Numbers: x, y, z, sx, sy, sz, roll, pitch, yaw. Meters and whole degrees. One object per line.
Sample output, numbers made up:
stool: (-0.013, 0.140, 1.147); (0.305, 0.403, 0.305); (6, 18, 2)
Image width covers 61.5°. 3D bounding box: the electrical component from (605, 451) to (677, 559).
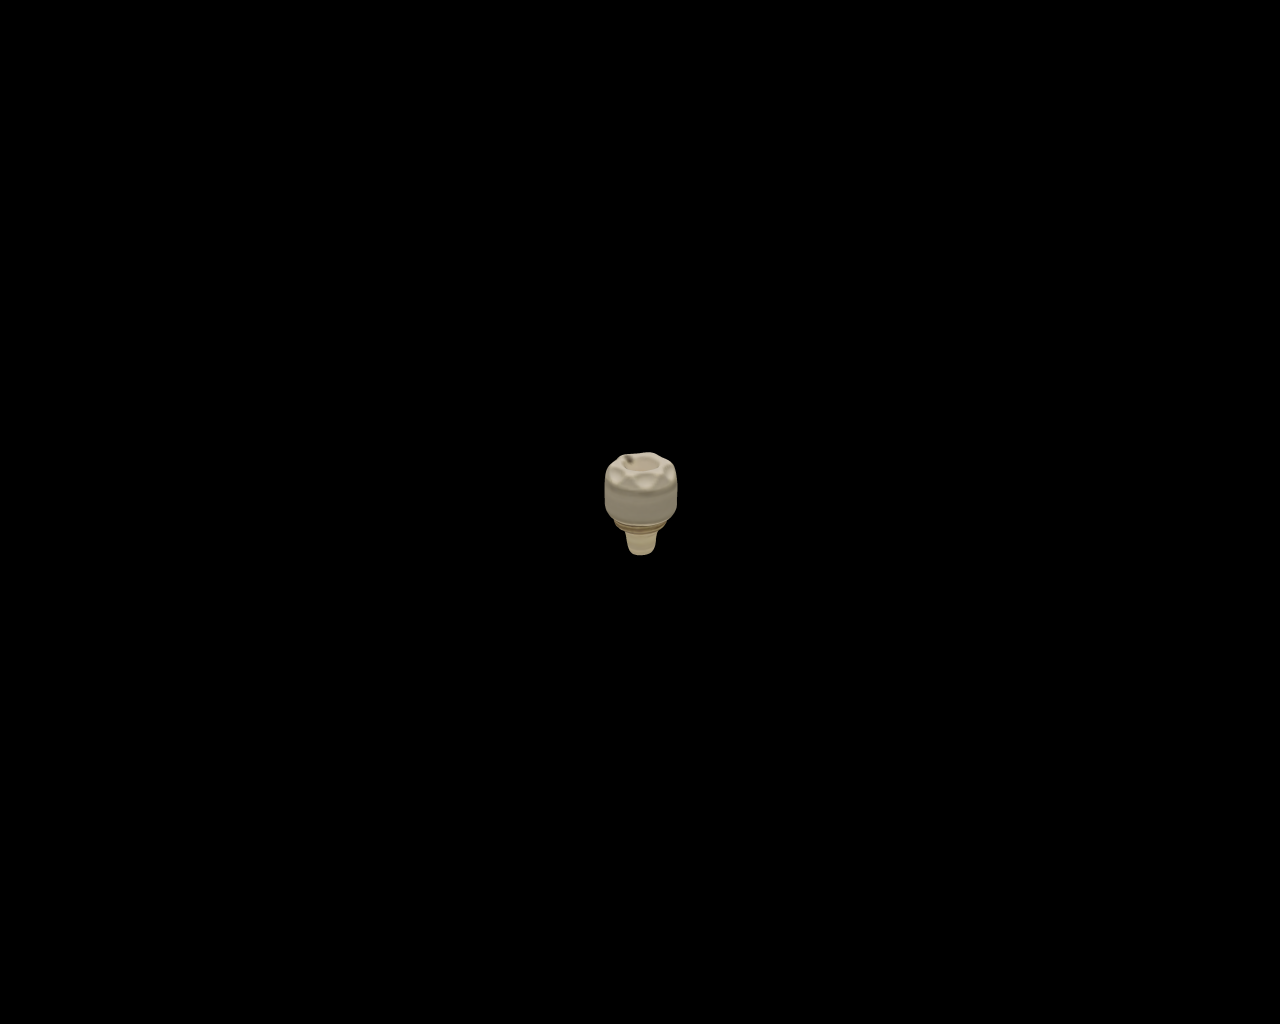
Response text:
electrical component: (0.001, -0.003, 0.650); (0.043, 0.062, 0.043); (0, 26, 0)
